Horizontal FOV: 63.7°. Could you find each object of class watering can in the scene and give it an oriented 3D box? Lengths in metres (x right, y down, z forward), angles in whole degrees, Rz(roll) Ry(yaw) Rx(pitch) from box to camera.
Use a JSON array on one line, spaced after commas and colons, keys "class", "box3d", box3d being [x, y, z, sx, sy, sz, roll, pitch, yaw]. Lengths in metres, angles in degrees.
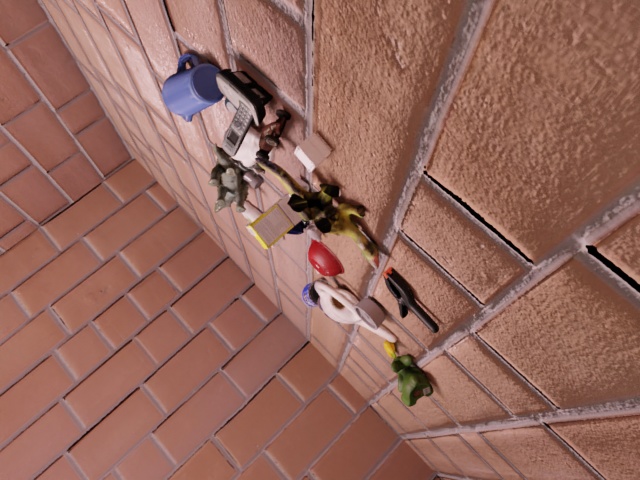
[{"class": "watering can", "box3d": [0.113, 0.270, 1.894, 0.348, 0.105, 0.222, 39, 165, 0]}]

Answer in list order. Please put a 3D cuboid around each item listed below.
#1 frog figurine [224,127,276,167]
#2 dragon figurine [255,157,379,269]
[{"class": "frog figurine", "box3d": [-0.194, -0.258, 1.446, 0.162, 0.124, 0.134, 52, 148, 29]}, {"class": "dragon figurine", "box3d": [0.004, -0.069, 1.379, 0.413, 0.123, 0.239, 39, 171, 16]}]
